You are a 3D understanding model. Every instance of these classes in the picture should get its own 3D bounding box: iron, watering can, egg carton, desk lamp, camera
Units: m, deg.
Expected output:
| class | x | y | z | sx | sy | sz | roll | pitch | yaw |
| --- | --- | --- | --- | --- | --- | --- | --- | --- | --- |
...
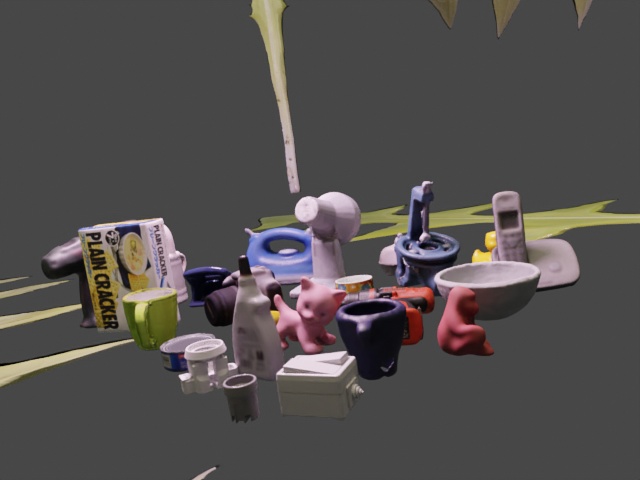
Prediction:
| class | x | y | z | sx | sy | sz | roll | pitch | yaw |
| --- | --- | --- | --- | --- | --- | --- | --- | --- | --- |
| iron | -0.069 | 0.031 | 1.395 | 0.257 | 0.141 | 0.119 | -5 | 9 | 17 |
| watering can | -0.375 | 0.056 | 1.328 | 0.101 | 0.194 | 0.173 | -7 | 8 | 6 |
| egg carton | 0.214 | 0.042 | 1.312 | 0.149 | 0.069 | 0.107 | -2 | 10 | 34 |
| desk lamp | 0.012 | 0.004 | 1.253 | 0.117 | 0.213 | 0.204 | -4 | 9 | 25 |
| camera | -0.157 | 0.107 | 1.098 | 0.137 | 0.101 | 0.142 | -14 | 10 | -35 |

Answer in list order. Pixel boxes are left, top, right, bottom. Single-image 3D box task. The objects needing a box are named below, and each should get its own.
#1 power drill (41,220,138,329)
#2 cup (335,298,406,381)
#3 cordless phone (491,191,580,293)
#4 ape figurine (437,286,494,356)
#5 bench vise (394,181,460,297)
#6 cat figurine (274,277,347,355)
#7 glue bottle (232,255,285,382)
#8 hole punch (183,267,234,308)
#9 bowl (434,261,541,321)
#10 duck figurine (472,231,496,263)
| class | x | y | z | sx | sy | sz | roll | pitch | yaw |
| --- | --- | --- | --- | --- | --- | --- | --- | --- | --- |
| power drill | -0.473 | 0.075 | 1.240 | 0.075 | 0.208 | 0.230 | -1 | 11 | 40 |
| cup | 0.068 | 0.134 | 0.730 | 0.091 | 0.095 | 0.118 | -6 | 9 | 12 |
| cordless phone | 0.383 | 0.000 | 1.035 | 0.147 | 0.185 | 0.094 | -7 | 8 | 3 |
| ape figurine | 0.198 | 0.109 | 0.787 | 0.076 | 0.092 | 0.078 | -4 | 9 | 25 |
| bench vise | 0.188 | -0.006 | 1.140 | 0.122 | 0.220 | 0.206 | -13 | 10 | -32 |
| cat figurine | -0.020 | 0.111 | 0.888 | 0.127 | 0.118 | 0.067 | -2 | 10 | 35 |
| glue bottle | -0.093 | 0.106 | 0.795 | 0.077 | 0.173 | 0.037 | -1 | 11 | 40 |
| hole punch | -0.241 | 0.097 | 1.281 | 0.108 | 0.091 | 0.101 | -6 | 8 | 11 |
| bowl | 0.272 | 0.087 | 0.929 | 0.167 | 0.075 | 0.167 | -8 | 8 | 1 |
| duck figurine | 0.375 | 0.024 | 1.229 | 0.078 | 0.086 | 0.104 | -15 | 11 | -42 |
